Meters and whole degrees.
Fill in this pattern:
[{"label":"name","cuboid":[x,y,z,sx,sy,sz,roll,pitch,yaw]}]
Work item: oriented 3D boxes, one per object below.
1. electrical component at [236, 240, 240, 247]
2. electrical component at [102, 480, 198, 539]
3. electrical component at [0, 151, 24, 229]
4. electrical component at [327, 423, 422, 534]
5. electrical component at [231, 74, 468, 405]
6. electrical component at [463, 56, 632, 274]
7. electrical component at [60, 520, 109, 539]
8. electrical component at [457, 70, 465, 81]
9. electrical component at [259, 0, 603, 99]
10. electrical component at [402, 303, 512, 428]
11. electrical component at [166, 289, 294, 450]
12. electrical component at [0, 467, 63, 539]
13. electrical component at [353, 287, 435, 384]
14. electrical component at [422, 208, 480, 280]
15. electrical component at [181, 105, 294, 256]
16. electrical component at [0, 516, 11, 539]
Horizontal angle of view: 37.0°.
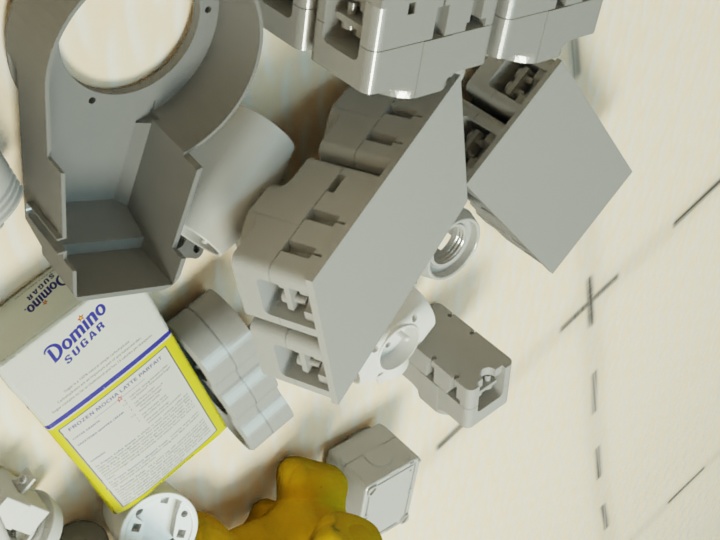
[{"label":"electrical component","cuboid":[-0.046,-0.024,0.690,0.062,0.048,0.048,-50,146,-13]},{"label":"electrical component","cuboid":[-0.145,0.169,0.736,0.055,0.047,0.055,-8,107,-29]},{"label":"electrical component","cuboid":[-0.189,-0.047,0.505,0.043,0.043,0.081,-39,144,-17]},{"label":"electrical component","cuboid":[0.005,0.188,0.925,0.062,0.061,0.096,-23,137,-35]},{"label":"electrical component","cuboid":[-0.002,-0.028,0.652,0.186,0.060,0.105,-56,151,-35]},{"label":"electrical component","cuboid":[0.127,-0.084,0.816,0.105,0.060,0.186,-52,146,2]},{"label":"electrical component","cuboid":[-0.189,0.207,0.741,0.040,0.040,0.078,-30,140,-28]},{"label":"electrical component","cuboid":[0.041,-0.138,0.688,0.040,0.040,0.046,-47,139,-6]},{"label":"electrical component","cuboid":[0.043,-0.159,0.611,0.186,0.105,0.060,-22,136,-36]},{"label":"electrical component","cuboid":[0.075,0.080,0.881,0.050,0.089,0.055,-30,141,-27]},{"label":"electrical component","cuboid":[-0.073,0.059,0.726,0.074,0.052,0.138,-39,144,-16]},{"label":"electrical component","cuboid":[-0.216,0.152,0.657,0.066,0.048,0.055,-50,138,-2]},{"label":"electrical component","cuboid":[0.018,0.060,0.837,0.077,0.044,0.079,-36,143,-21]},{"label":"electrical component","cuboid":[0.049,-0.029,0.780,0.058,0.057,0.078,-55,145,5]},{"label":"electrical component","cuboid":[-0.073,-0.045,0.634,0.077,0.043,0.079,-57,160,-11]},{"label":"electrical component","cuboid":[-0.242,0.131,0.573,0.076,0.083,0.047,-31,141,-27]}]
